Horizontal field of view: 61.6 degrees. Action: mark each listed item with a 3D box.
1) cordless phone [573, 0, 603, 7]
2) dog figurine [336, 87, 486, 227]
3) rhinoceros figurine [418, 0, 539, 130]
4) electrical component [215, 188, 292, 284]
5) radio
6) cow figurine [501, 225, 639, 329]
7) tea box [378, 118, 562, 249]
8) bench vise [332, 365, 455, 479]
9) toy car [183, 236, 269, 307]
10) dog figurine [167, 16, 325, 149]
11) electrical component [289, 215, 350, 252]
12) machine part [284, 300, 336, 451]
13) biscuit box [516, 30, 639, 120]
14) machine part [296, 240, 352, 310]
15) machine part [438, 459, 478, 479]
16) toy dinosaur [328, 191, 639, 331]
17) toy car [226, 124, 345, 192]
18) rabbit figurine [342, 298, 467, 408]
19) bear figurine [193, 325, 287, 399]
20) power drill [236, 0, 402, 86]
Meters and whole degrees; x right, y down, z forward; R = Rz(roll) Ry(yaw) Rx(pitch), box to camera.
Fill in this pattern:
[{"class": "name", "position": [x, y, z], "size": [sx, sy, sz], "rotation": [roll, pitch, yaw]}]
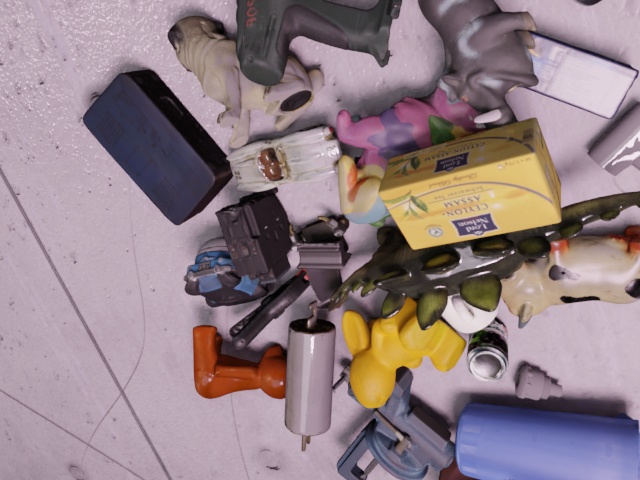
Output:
[{"class": "cordless phone", "position": [0.245, -0.303, 0.594], "size": [0.146, 0.089, 0.184], "rotation": [49, 132, -5]}, {"class": "dog figurine", "position": [0.134, -0.115, 0.685], "size": [0.219, 0.108, 0.191], "rotation": [-2, 90, 19]}, {"class": "rhinoceros figurine", "position": [0.171, -0.203, 0.575], "size": [0.112, 0.073, 0.190], "rotation": [-25, 91, 17]}, {"class": "electrical component", "position": [-0.090, -0.003, 0.825], "size": [0.058, 0.115, 0.134], "rotation": [-12, 106, 28]}, {"class": "radio", "position": [-0.253, -0.149, 0.855], "size": [0.131, 0.073, 0.229], "rotation": [-39, 95, 29]}, {"class": "cow figurine", "position": [0.321, 0.049, 0.703], "size": [0.195, 0.085, 0.127], "rotation": [-2, 106, 21]}, {"class": "tea box", "position": [0.162, -0.056, 0.586], "size": [0.170, 0.068, 0.098], "rotation": [-14, 128, 34]}, {"class": "bench vise", "position": [0.093, 0.325, 0.890], "size": [0.224, 0.129, 0.240], "rotation": [33, 113, 4]}, {"class": "toy car", "position": [-0.155, 0.047, 0.872], "size": [0.109, 0.161, 0.103], "rotation": [-15, 67, 15]}, {"class": "dog figurine", "position": [-0.105, -0.250, 0.748], "size": [0.172, 0.121, 0.190], "rotation": [-22, 77, -13]}, {"class": "electrical component", "position": [0.000, -0.002, 0.829], "size": [0.102, 0.045, 0.078], "rotation": [-13, 105, 26]}, {"class": "machine part", "position": [-0.016, 0.214, 0.850], "size": [0.079, 0.079, 0.243], "rotation": [5, 99, 20]}, {"class": "biscuit box", "position": [0.254, -0.207, 0.628], "size": [0.203, 0.063, 0.059], "rotation": [25, 119, 11]}, {"class": "machine part", "position": [0.011, 0.053, 0.828], "size": [0.084, 0.039, 0.138], "rotation": [-4, 131, 9]}, {"class": "machine part", "position": [0.278, 0.416, 0.805], "size": [0.201, 0.201, 0.087], "rotation": [0, 116, 21]}, {"class": "toy dinosaur", "position": [0.186, 0.015, 0.672], "size": [0.471, 0.198, 0.105], "rotation": [-28, 107, 31]}, {"class": "toy car", "position": [-0.052, -0.115, 0.782], "size": [0.202, 0.056, 0.073], "rotation": [-5, 110, 37]}, {"class": "rabbit figurine", "position": [0.097, 0.158, 0.789], "size": [0.163, 0.121, 0.173], "rotation": [38, 98, 45]}, {"class": "bear figurine", "position": [-0.120, 0.216, 0.946], "size": [0.196, 0.120, 0.132], "rotation": [-6, 67, -2]}, {"class": "power drill", "position": [-0.002, -0.297, 0.658], "size": [0.207, 0.086, 0.232], "rotation": [11, 78, 2]}]
